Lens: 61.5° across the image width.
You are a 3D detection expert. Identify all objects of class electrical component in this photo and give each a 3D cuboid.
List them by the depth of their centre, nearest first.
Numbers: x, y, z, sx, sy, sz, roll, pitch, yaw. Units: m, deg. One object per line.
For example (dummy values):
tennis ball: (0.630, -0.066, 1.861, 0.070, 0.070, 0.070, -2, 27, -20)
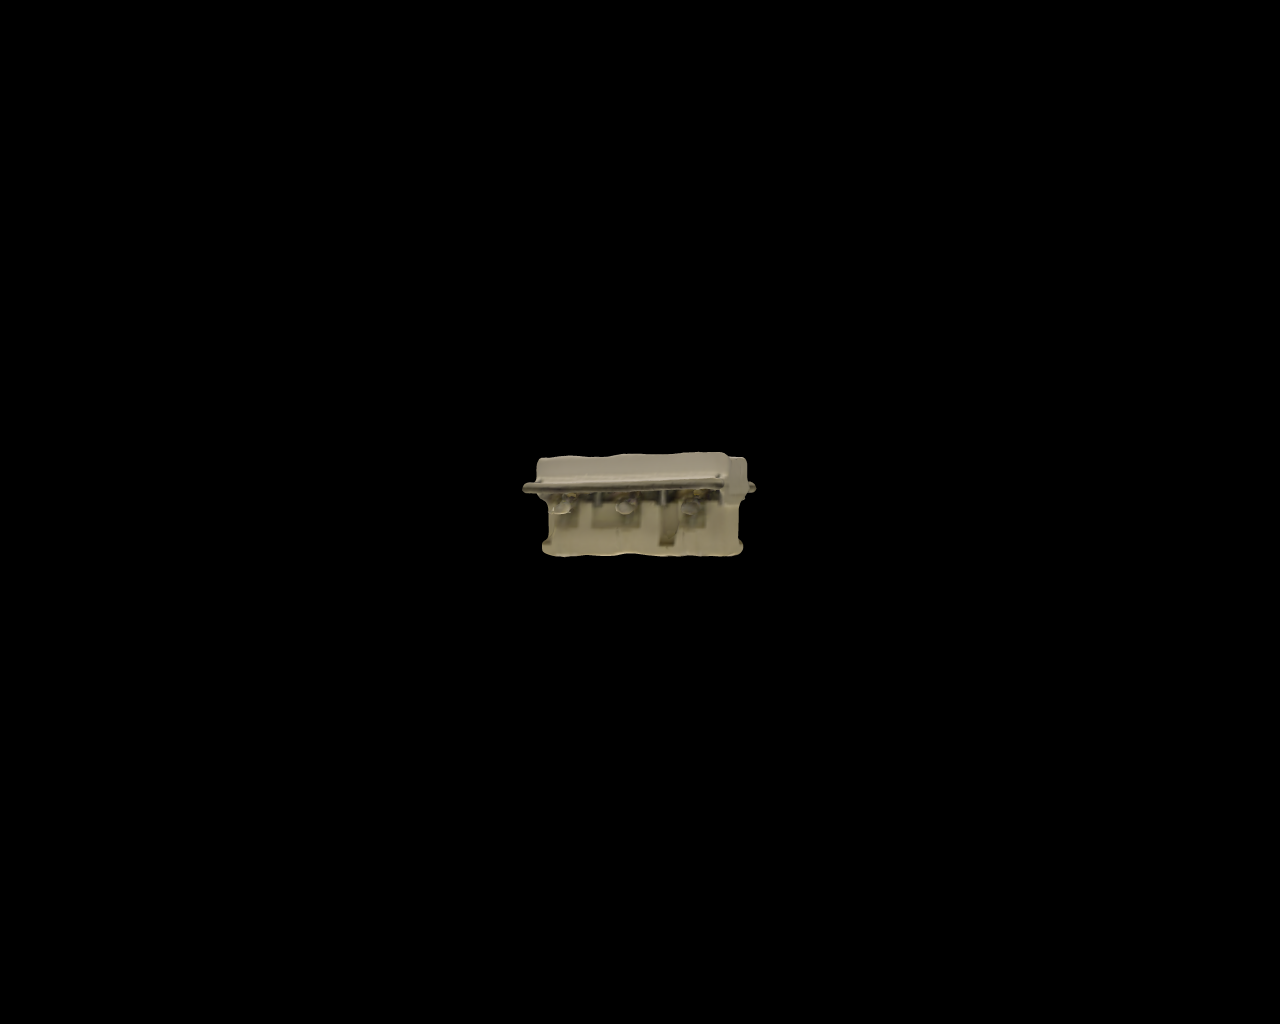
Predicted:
electrical component: (0.001, -0.003, 0.650, 0.121, 0.063, 0.079, 0, 0, 21)
